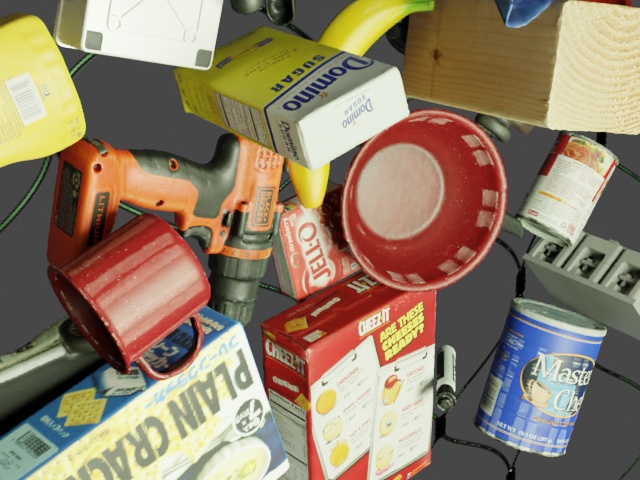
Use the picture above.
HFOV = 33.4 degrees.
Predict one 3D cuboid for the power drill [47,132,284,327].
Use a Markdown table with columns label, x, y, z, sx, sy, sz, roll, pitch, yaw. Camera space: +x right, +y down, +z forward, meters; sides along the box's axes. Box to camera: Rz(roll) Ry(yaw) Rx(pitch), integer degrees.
| label | x | y | z | sx | sy | sz | roll | pitch | yaw |
| --- | --- | --- | --- | --- | --- | --- | --- | --- | --- |
| power drill | -0.117 | -0.009 | 0.844 | 0.187 | 0.057 | 0.184 | -1 | 107 | -39 |

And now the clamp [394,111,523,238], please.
| label | x | y | z | sx | sy | sz | roll | pitch | yaw |
| --- | --- | --- | --- | --- | --- | --- | --- | --- | --- |
| clamp | 0.101 | -0.029 | 1.011 | 0.164 | 0.036 | 0.210 | -44 | 124 | -15 |

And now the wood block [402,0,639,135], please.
| label | x | y | z | sx | sy | sz | roll | pitch | yaw |
| --- | --- | --- | --- | --- | --- | --- | --- | --- | --- |
| wood block | 0.156 | -0.144 | 0.839 | 0.090 | 0.206 | 0.091 | 0 | 104 | -26 |

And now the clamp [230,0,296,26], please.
| label | x | y | z | sx | sy | sz | roll | pitch | yaw |
| --- | --- | --- | --- | --- | --- | --- | --- | --- | --- |
| clamp | -0.035 | -0.245 | 0.815 | 0.039 | 0.120 | 0.171 | 8 | 90 | 6 |

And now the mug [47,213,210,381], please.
| label | x | y | z | sx | sy | sz | roll | pitch | yaw |
| --- | --- | --- | --- | --- | --- | --- | --- | --- | --- |
| mug | -0.126 | 0.044 | 0.756 | 0.081 | 0.093 | 0.117 | -37 | 101 | -23 |

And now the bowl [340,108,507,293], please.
| label | x | y | z | sx | sy | sz | roll | pitch | yaw |
| --- | --- | --- | --- | --- | --- | --- | --- | --- | --- |
| bowl | 0.082 | -0.038 | 0.939 | 0.161 | 0.055 | 0.162 | -5 | 105 | -21 |

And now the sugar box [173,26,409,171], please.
| label | x | y | z | sx | sy | sz | roll | pitch | yaw |
| --- | --- | --- | --- | --- | --- | --- | --- | --- | --- |
| sugar box | -0.026 | -0.111 | 0.794 | 0.093 | 0.176 | 0.048 | -32 | 123 | -24 |

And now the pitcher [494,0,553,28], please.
| label | x | y | z | sx | sy | sz | roll | pitch | yaw |
| --- | --- | --- | --- | --- | --- | --- | --- | --- | --- |
| pitcher | 0.088 | -0.256 | 0.781 | 0.149 | 0.243 | 0.145 | -49 | 123 | -13 |

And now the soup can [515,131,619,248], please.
| label | x | y | z | sx | sy | sz | roll | pitch | yaw |
| --- | --- | --- | --- | --- | --- | --- | --- | --- | --- |
| soup can | 0.253 | -0.051 | 1.098 | 0.068 | 0.069 | 0.102 | 31 | 87 | -40 |

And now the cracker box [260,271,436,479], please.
| label | x | y | z | sx | sy | sz | roll | pitch | yaw |
| --- | --- | --- | --- | --- | --- | --- | --- | --- | --- |
| cracker box | 0.028 | 0.145 | 0.978 | 0.163 | 0.072 | 0.214 | -26 | 125 | -38 |

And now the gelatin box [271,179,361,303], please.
| label | x | y | z | sx | sy | sz | roll | pitch | yaw |
| --- | --- | --- | --- | --- | --- | --- | --- | --- | --- |
| gelatin box | -0.006 | 0.001 | 0.946 | 0.073 | 0.030 | 0.089 | -27 | 121 | -27 |

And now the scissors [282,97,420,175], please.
| label | x | y | z | sx | sy | sz | roll | pitch | yaw |
| --- | --- | --- | --- | --- | --- | --- | --- | --- | --- |
| scissors | 0.041 | -0.102 | 0.927 | 0.201 | 0.016 | 0.096 | 0 | 109 | -23 |

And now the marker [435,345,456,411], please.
| label | x | y | z | sx | sy | sz | roll | pitch | yaw |
| --- | --- | --- | --- | --- | --- | --- | --- | --- | --- |
| marker | 0.120 | 0.131 | 1.013 | 0.020 | 0.121 | 0.020 | 2 | 106 | 6 |

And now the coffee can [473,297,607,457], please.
| label | x | y | z | sx | sy | sz | roll | pitch | yaw |
| --- | --- | --- | --- | --- | --- | --- | --- | --- | --- |
| coffee can | 0.232 | 0.143 | 1.130 | 0.102 | 0.103 | 0.140 | 10 | 100 | -39 |

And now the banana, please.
| label | x | y | z | sx | sy | sz | roll | pitch | yaw |
| --- | --- | --- | --- | --- | --- | --- | --- | --- | --- |
| banana | 0.015 | -0.124 | 0.865 | 0.198 | 0.070 | 0.037 | -61 | 156 | 8 |

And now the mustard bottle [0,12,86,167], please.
| label | x | y | z | sx | sy | sz | roll | pitch | yaw |
| --- | --- | --- | --- | --- | --- | --- | --- | --- | --- |
| mustard bottle | -0.258 | -0.072 | 0.710 | 0.191 | 0.058 | 0.096 | -32 | 123 | -25 |
